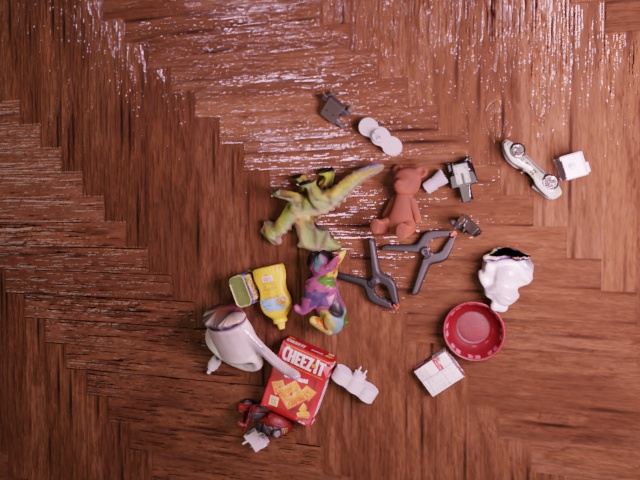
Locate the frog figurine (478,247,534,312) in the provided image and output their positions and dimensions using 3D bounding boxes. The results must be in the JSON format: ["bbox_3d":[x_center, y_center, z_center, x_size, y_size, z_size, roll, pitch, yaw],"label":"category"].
[{"bbox_3d":[0.489,0.104,1.356,0.137,0.124,0.157,-6,107,1],"label":"frog figurine"}]

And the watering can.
[{"bbox_3d":[-0.218,0.297,1.499,0.347,0.106,0.220,2,122,36],"label":"watering can"}]

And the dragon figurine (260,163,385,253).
[{"bbox_3d":[0.005,-0.075,1.495,0.409,0.124,0.240,-8,107,17],"label":"dragon figurine"}]
